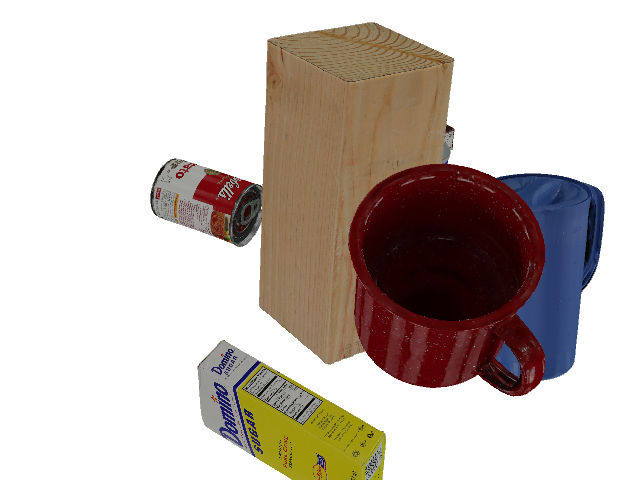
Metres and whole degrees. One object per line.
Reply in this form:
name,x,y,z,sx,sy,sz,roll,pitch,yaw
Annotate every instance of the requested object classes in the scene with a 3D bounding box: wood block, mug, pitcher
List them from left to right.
wood block,0.020,-0.033,0.733,0.090,0.206,0.091,-16,34,-32
mug,0.067,0.030,0.532,0.093,0.117,0.081,-36,-25,-21
pitcher,0.273,0.043,1.326,0.149,0.243,0.145,2,23,15

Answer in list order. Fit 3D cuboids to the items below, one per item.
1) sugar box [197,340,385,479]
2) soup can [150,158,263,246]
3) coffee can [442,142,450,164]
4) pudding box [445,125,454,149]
sugar box,-0.028,0.167,0.944,0.176,0.093,0.048,24,49,22
soup can,-0.118,-0.041,1.118,0.102,0.068,0.068,19,7,22
coffee can,0.093,-0.049,1.264,0.103,0.140,0.103,4,28,-2
pudding box,0.114,-0.142,1.474,0.113,0.039,0.090,-24,40,-29
